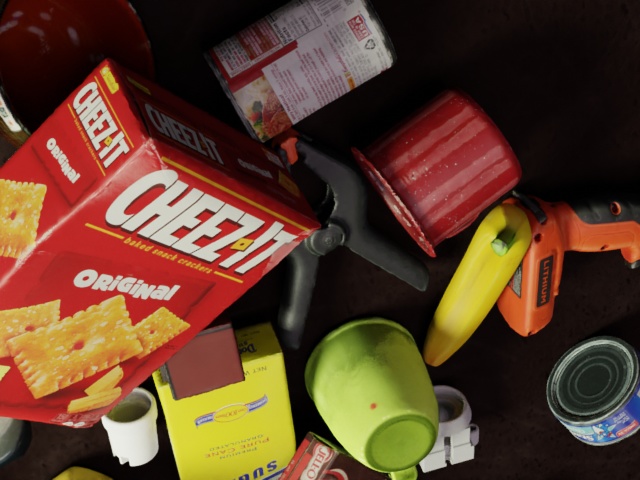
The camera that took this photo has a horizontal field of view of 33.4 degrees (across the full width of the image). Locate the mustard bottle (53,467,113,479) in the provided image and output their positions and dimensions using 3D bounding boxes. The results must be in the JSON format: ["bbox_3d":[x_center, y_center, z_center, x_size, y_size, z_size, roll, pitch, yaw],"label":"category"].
[{"bbox_3d":[-0.151,0.253,0.757,0.058,0.192,0.096,-35,124,4],"label":"mustard bottle"}]

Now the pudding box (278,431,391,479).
[{"bbox_3d":[0.006,0.208,0.829,0.090,0.039,0.113,-56,141,-4],"label":"pudding box"}]

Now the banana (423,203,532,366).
[{"bbox_3d":[0.114,0.026,0.772,0.069,0.037,0.198,-41,162,-26],"label":"banana"}]

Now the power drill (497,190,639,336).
[{"bbox_3d":[0.231,0.016,0.823,0.187,0.057,0.184,-13,119,-14],"label":"power drill"}]

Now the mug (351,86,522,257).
[{"bbox_3d":[0.085,-0.043,0.726,0.081,0.093,0.117,-37,139,0],"label":"mug"}]

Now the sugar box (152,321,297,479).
[{"bbox_3d":[-0.066,0.150,0.805,0.093,0.048,0.176,-14,125,-10],"label":"sugar box"}]

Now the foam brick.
[{"bbox_3d":[-0.088,0.062,0.734,0.053,0.078,0.051,-16,126,-8],"label":"foam brick"}]

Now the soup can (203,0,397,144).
[{"bbox_3d":[-0.012,-0.113,0.662,0.102,0.068,0.068,-31,124,1],"label":"soup can"}]

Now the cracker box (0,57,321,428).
[{"bbox_3d":[-0.128,0.017,0.615,0.214,0.072,0.164,-41,149,16],"label":"cracker box"}]

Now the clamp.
[{"bbox_3d":[-0.005,0.001,0.749,0.120,0.039,0.171,-35,120,-3],"label":"clamp"}]

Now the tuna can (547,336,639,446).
[{"bbox_3d":[0.228,0.121,0.864,0.086,0.086,0.033,-42,121,9],"label":"tuna can"}]
